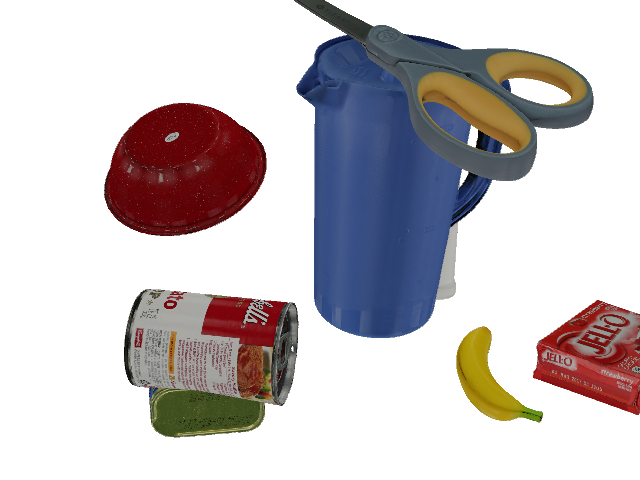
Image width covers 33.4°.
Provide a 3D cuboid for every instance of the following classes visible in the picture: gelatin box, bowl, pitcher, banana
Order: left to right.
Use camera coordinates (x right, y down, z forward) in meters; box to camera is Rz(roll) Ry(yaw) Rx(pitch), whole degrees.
[{"bbox_3d":[-0.135,-0.081,1.015,0.162,0.162,0.055,0,-41,12],"label":"bowl"},{"bbox_3d":[0.064,-0.045,0.900,0.149,0.243,0.144,14,31,16],"label":"pitcher"},{"bbox_3d":[0.194,0.158,1.254,0.069,0.037,0.198,10,25,-16],"label":"banana"},{"bbox_3d":[0.192,0.074,0.695,0.073,0.030,0.089,19,27,36],"label":"gelatin box"}]

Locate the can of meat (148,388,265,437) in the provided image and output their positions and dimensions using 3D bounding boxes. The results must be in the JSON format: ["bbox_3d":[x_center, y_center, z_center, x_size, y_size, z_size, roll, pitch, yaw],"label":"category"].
[{"bbox_3d":[-0.101,0.124,0.926,0.102,0.057,0.084,-4,27,-9],"label":"can of meat"}]

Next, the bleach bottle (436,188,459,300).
[{"bbox_3d":[0.126,-0.065,1.210,0.068,0.251,0.102,-1,24,-13],"label":"bleach bottle"}]

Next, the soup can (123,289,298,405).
[{"bbox_3d":[-0.071,0.070,0.707,0.102,0.068,0.068,5,1,10],"label":"soup can"}]

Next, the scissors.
[{"bbox_3d":[0.053,-0.096,0.525,0.096,0.016,0.202,-17,46,-20],"label":"scissors"}]
